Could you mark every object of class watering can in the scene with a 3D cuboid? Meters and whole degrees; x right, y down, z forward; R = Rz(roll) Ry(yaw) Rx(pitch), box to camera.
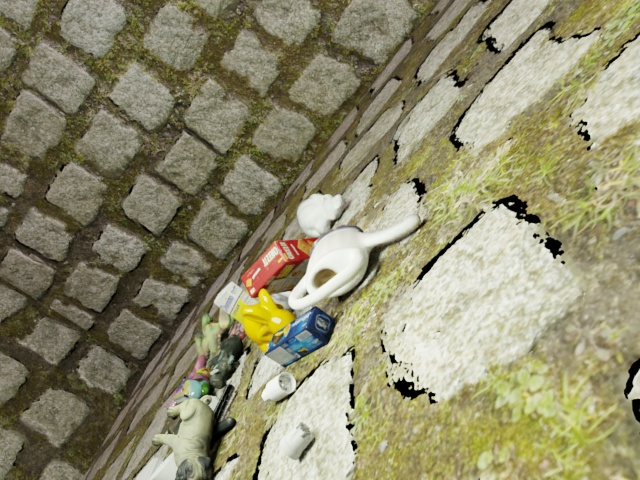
[{"bbox_3d":[0.071,0.030,1.131,0.345,0.103,0.228,-37,15,14],"label":"watering can"}]

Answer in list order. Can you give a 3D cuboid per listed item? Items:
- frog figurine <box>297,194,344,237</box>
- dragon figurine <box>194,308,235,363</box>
[{"bbox_3d":[0.005,-0.082,1.635,0.157,0.122,0.139,-24,63,50],"label":"frog figurine"},{"bbox_3d":[-0.393,0.397,1.830,0.246,0.122,0.406,-110,40,-71],"label":"dragon figurine"}]
